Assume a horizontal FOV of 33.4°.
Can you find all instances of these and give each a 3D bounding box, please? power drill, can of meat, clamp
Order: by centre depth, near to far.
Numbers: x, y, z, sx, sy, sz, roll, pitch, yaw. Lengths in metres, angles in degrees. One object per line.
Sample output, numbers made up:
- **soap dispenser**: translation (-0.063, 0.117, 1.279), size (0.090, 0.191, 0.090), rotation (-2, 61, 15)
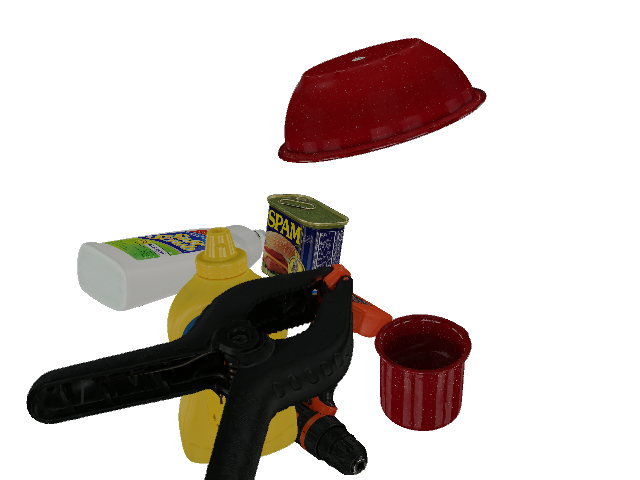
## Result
- **clamp**: translation (-0.034, 0.066, 0.496), size (0.171, 0.039, 0.120), rotation (-29, 51, -33)
- **can of meat**: translation (-0.020, 0.005, 1.139), size (0.057, 0.084, 0.102), rotation (-4, 21, -33)
- **power drill**: translation (0.015, 0.158, 1.245), size (0.057, 0.188, 0.185), rotation (15, 10, -44)

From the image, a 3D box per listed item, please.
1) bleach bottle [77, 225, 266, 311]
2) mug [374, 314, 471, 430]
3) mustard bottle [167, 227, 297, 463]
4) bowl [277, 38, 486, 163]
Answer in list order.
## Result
- **bleach bottle**: translation (-0.170, 0.021, 1.330), size (0.103, 0.068, 0.250), rotation (25, 28, 38)
- **mug**: translation (0.107, 0.127, 1.057), size (0.093, 0.081, 0.117), rotation (24, 40, 34)
- **mustard bottle**: translation (-0.073, 0.082, 0.858), size (0.096, 0.192, 0.058), rotation (-8, 20, -11)
- **bowl**: translation (0.038, -0.111, 0.795), size (0.162, 0.055, 0.162), rotation (-16, 16, 5)
